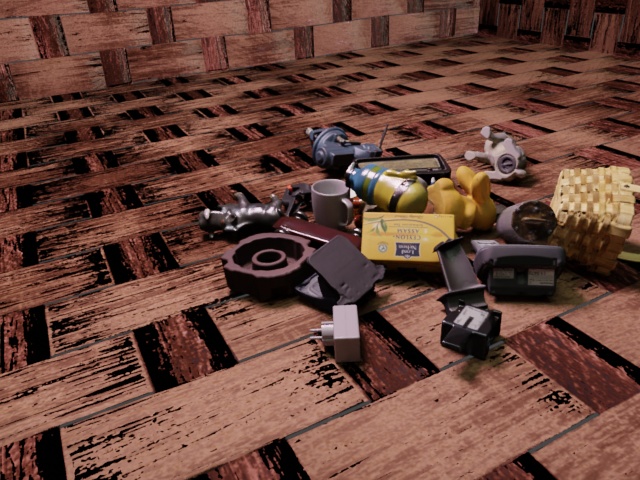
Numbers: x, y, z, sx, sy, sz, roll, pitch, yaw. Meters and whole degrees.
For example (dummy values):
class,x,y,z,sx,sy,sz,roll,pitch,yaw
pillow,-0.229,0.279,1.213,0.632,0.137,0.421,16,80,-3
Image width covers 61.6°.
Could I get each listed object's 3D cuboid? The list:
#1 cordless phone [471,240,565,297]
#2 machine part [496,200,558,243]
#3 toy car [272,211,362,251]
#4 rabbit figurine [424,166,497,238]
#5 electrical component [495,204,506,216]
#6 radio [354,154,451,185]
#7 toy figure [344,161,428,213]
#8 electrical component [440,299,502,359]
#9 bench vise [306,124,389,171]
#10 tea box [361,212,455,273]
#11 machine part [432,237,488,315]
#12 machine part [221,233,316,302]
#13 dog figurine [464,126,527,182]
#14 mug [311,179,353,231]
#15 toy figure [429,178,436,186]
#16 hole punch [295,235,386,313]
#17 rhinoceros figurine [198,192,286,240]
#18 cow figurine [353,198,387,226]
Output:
class,x,y,z,sx,sy,sz,roll,pitch,yaw
cordless phone,0.350,0.032,0.980,0.147,0.088,0.184,1,14,7
machine part,0.385,-0.032,1.011,0.079,0.079,0.243,2,-1,8
toy car,-0.002,-0.003,1.093,0.202,0.053,0.089,16,44,24
rabbit figurine,0.293,-0.069,1.111,0.173,0.162,0.122,6,14,-24
electrical component,0.383,-0.059,1.188,0.063,0.021,0.094,-8,30,-8
radio,0.201,-0.154,1.327,0.230,0.073,0.131,-6,28,-3
toy figure,0.130,-0.097,1.065,0.180,0.089,0.082,20,-8,27
electrical component,0.222,0.143,0.809,0.075,0.047,0.119,13,33,29
bench vise,0.054,-0.263,1.496,0.224,0.128,0.241,-22,41,-28
tea box,0.163,0.005,1.003,0.170,0.068,0.098,1,69,8
machine part,0.232,0.062,0.909,0.084,0.039,0.139,-10,66,-1
machine part,-0.094,0.046,1.010,0.179,0.056,0.179,-3,27,1
dog figurine,0.497,-0.217,1.408,0.190,0.121,0.172,-8,58,-46
mug,0.033,-0.062,1.142,0.081,0.107,0.110,-27,41,-36
toy figure,0.244,-0.091,1.221,0.058,0.064,0.154,-8,21,36
hole punch,0.032,0.072,0.938,0.116,0.092,0.142,42,42,14
rhinoceros figurine,-0.168,-0.046,1.178,0.190,0.073,0.112,-1,39,-1
cow figurine,0.138,-0.066,1.170,0.127,0.085,0.195,-1,27,16
